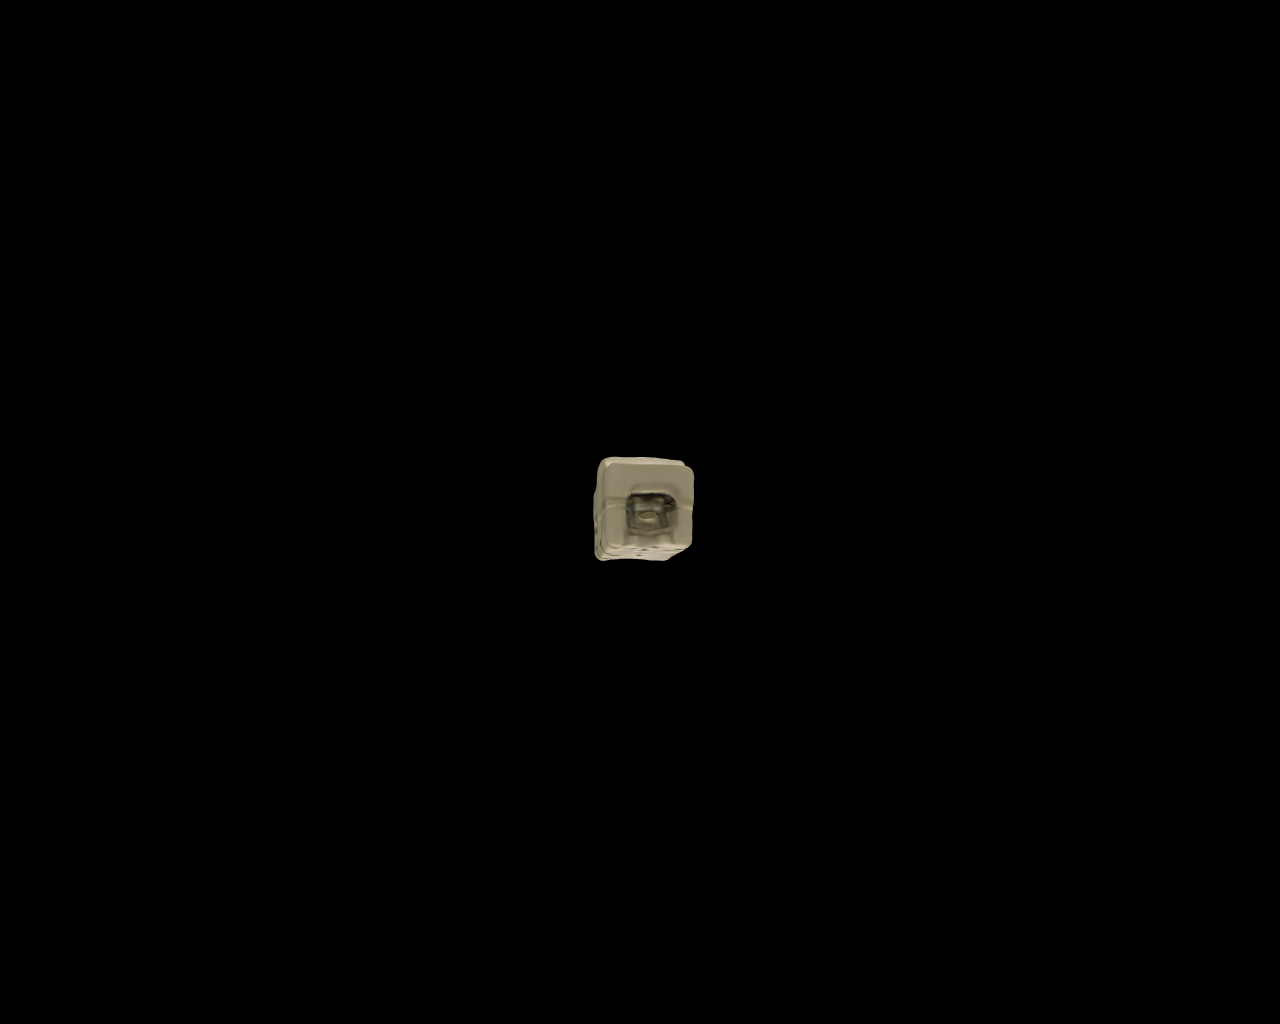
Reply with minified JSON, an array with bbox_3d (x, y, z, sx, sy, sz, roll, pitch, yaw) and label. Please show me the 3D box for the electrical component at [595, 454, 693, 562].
[{"bbox_3d":[0.001,-0.003,0.650,0.050,0.055,0.089,1,-9,-7],"label":"electrical component"}]
